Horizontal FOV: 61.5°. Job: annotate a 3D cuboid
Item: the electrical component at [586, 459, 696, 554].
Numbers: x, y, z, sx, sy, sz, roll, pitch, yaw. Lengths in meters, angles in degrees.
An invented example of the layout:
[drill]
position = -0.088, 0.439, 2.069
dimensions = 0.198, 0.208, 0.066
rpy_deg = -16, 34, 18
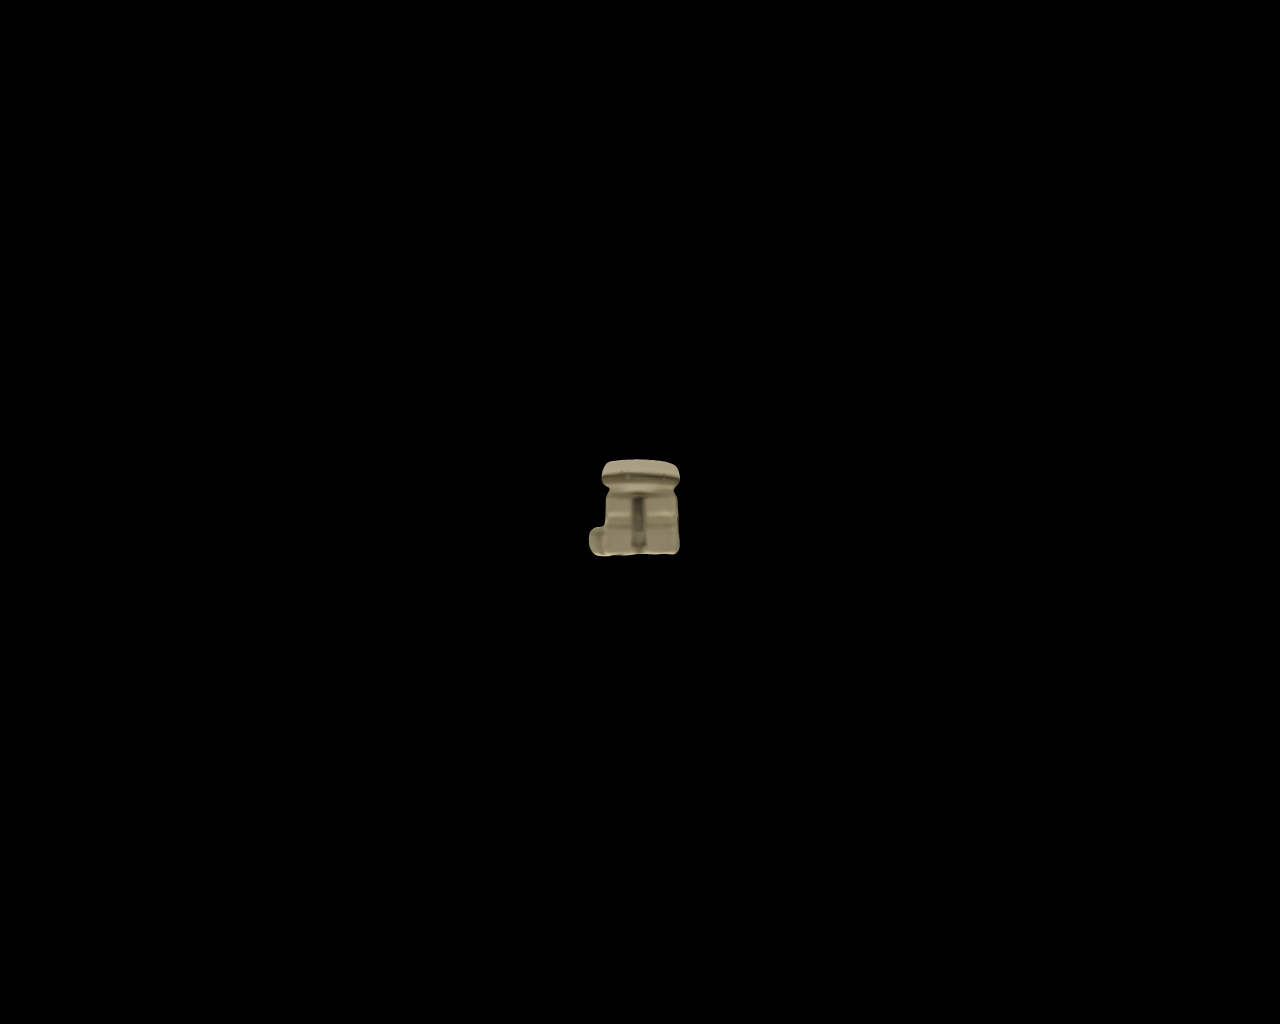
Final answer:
[electrical component]
position = 0.001, -0.003, 0.650
dimensions = 0.066, 0.055, 0.048
rpy_deg = 0, -4, 2
